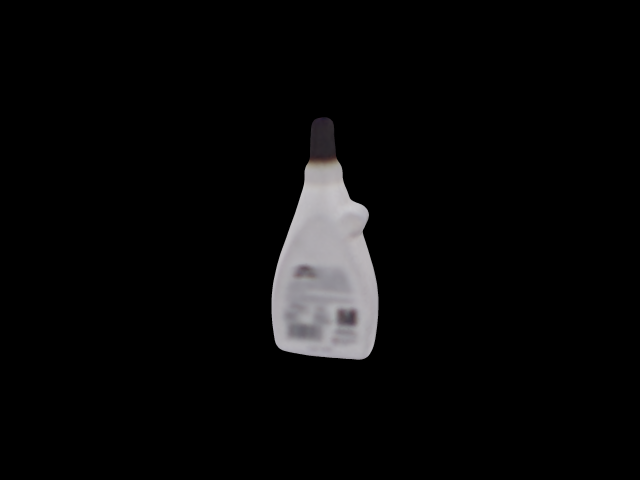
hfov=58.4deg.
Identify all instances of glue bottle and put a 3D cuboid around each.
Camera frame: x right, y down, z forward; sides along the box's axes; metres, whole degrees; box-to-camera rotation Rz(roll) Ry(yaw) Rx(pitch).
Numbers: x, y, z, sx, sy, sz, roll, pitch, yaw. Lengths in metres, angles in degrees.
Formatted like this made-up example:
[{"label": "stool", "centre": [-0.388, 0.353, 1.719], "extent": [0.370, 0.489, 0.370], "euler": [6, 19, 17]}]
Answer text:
[{"label": "glue bottle", "centre": [0.004, 0.001, 0.400], "extent": [0.078, 0.173, 0.037], "euler": [5, 25, 11]}]
